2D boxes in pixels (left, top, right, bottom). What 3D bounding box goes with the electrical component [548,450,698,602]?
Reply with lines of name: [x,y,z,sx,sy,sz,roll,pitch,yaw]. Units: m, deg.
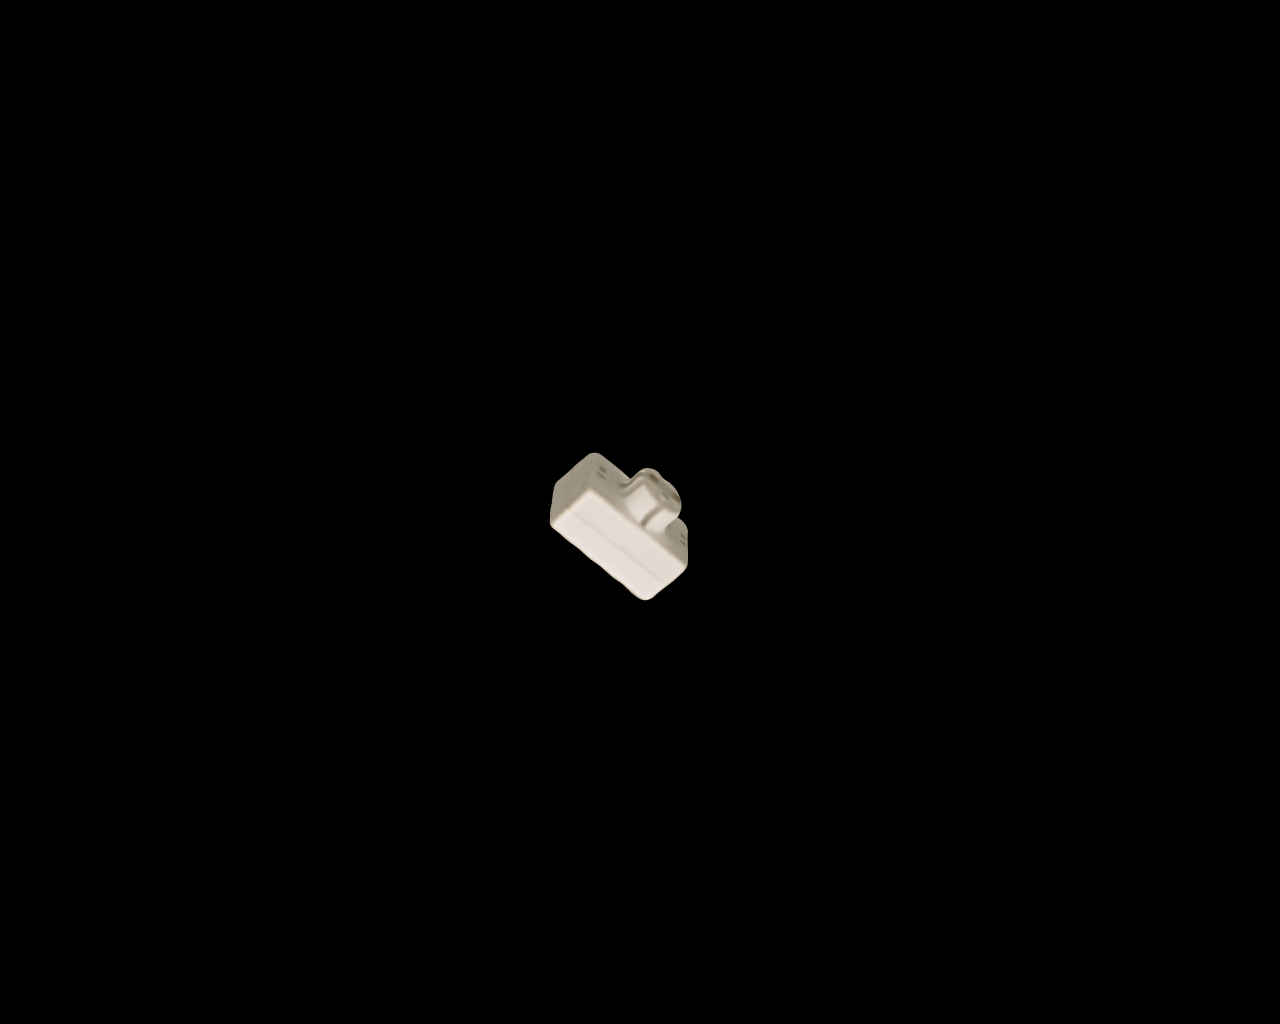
electrical component: [0.001,-0.003,0.650,0.083,0.075,0.047,39,24,-22]
